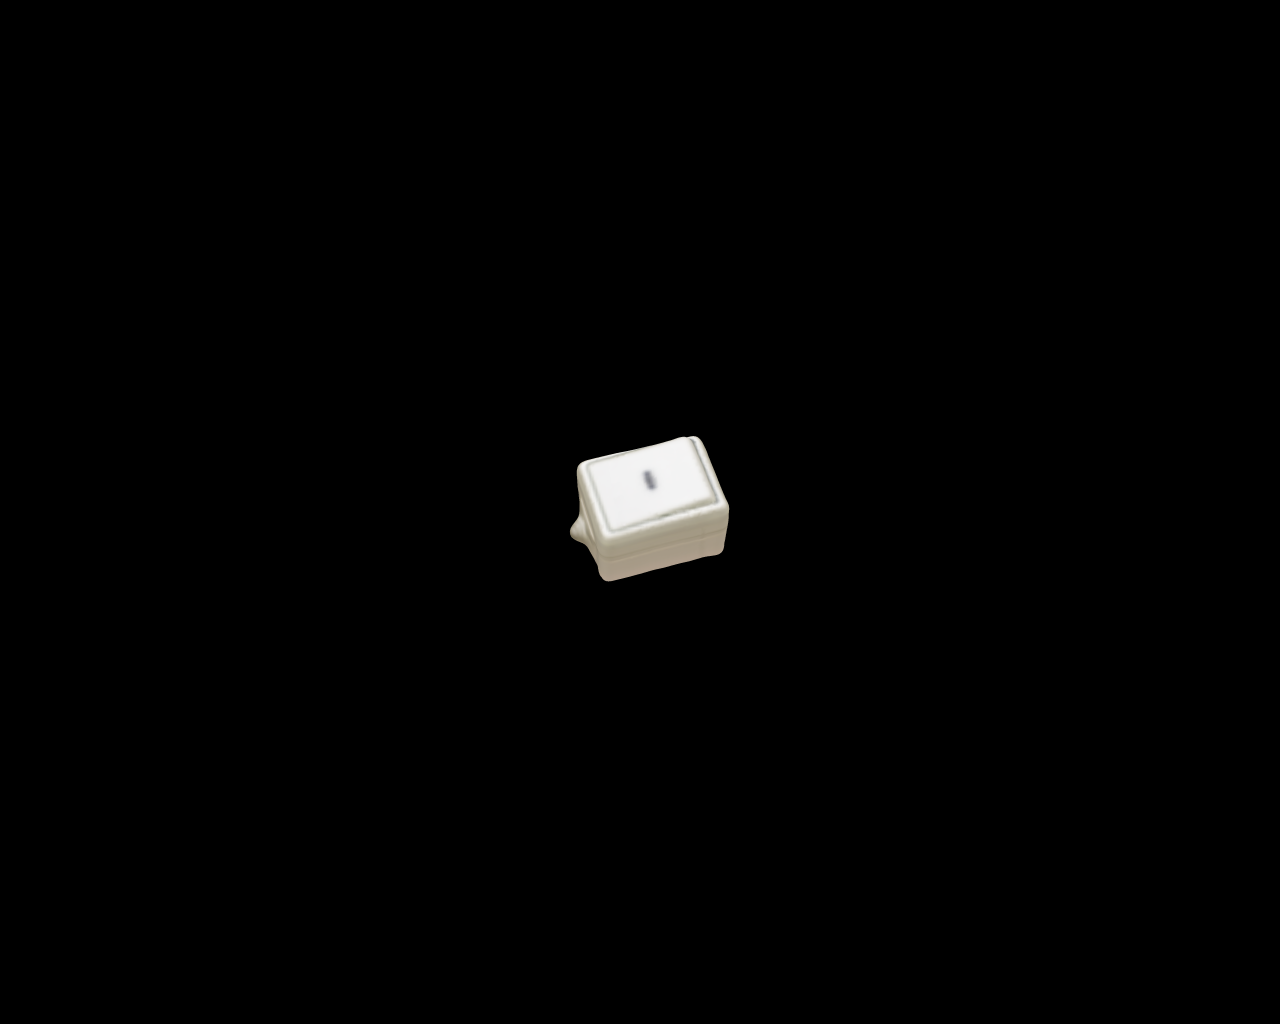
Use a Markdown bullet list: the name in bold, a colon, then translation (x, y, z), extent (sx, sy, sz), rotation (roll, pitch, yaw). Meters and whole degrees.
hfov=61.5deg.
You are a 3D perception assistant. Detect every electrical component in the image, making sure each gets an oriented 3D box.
- **electrical component**: translation (0.001, -0.003, 0.650), extent (0.096, 0.062, 0.061), rotation (-14, -32, -9)
